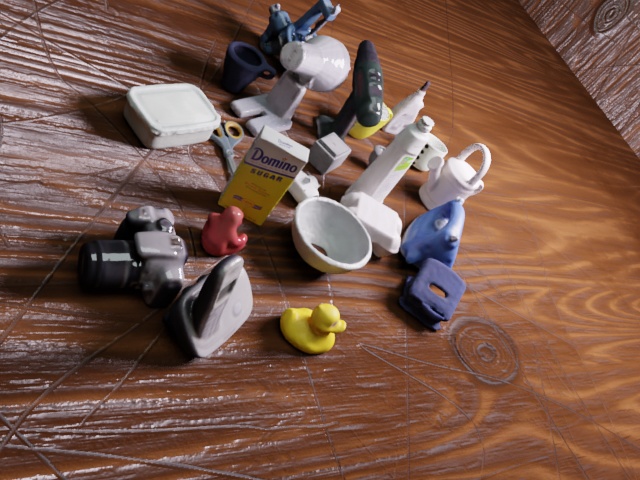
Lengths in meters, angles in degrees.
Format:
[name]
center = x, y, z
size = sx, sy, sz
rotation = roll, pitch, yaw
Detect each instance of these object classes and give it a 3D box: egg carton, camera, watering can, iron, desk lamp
[egg carton]
center = 0.102, -0.033, 1.190
size = 0.150, 0.069, 0.107
rotation = 29, 41, -14
[camera]
center = -0.271, 0.016, 0.828
size = 0.137, 0.100, 0.143
rotation = 2, 53, -37
[watering can]
center = 0.330, -0.152, 1.381
size = 0.173, 0.193, 0.100
rotation = -8, 60, -42
[iron]
center = 0.271, -0.028, 1.263
size = 0.119, 0.141, 0.258
rotation = 35, 40, -7
[desk lamp]
center = -0.055, -0.340, 1.231
size = 0.118, 0.213, 0.204
rotation = 49, 41, 10

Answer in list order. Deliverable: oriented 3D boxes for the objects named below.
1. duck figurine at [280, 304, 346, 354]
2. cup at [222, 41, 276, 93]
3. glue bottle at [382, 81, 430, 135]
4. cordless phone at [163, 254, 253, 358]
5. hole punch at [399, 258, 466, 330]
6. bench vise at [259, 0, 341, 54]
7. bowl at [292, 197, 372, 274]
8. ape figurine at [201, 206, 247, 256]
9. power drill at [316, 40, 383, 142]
[duck figurine]
center = -0.007, 0.135, 0.940
size = 0.105, 0.086, 0.077
rotation = 27, 42, -16
[cup]
center = -0.164, -0.367, 1.262
size = 0.118, 0.094, 0.091
rotation = 21, 44, -22
[glue bottle]
center = 0.233, -0.348, 1.497
size = 0.078, 0.173, 0.037
rotation = 6, 51, -34
[cordless phone]
center = -0.133, 0.072, 0.820
size = 0.094, 0.184, 0.148
rotation = 42, 40, 2
[hole punch]
center = 0.227, 0.108, 1.144
size = 0.109, 0.091, 0.101
rotation = 36, 40, -6
[bench vise]
center = -0.053, -0.510, 1.382
size = 0.207, 0.219, 0.122
rotation = 42, 40, 1
[bowl]
center = 0.010, 0.004, 1.080
size = 0.168, 0.074, 0.167
rotation = 22, 44, -22
[ape figurine]
center = -0.156, -0.021, 0.958
size = 0.078, 0.092, 0.076
rotation = 49, 40, 9
[power drill]
center = 0.074, -0.321, 1.320
size = 0.076, 0.208, 0.229
rotation = 15, 46, -28
